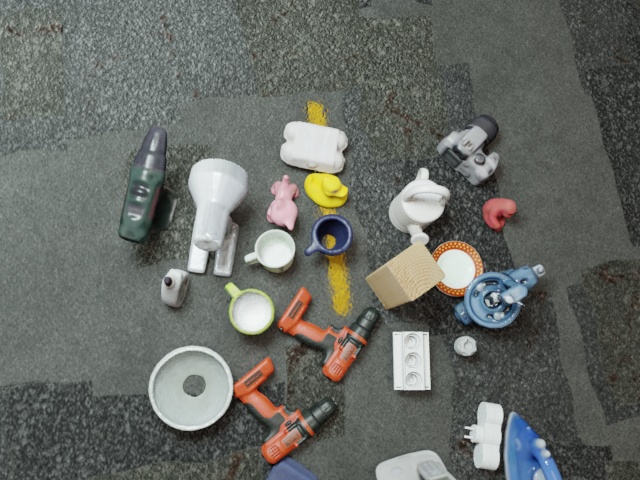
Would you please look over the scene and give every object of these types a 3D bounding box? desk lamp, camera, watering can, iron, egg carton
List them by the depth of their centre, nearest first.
[{"bbox_3d":[-0.216,-0.041,1.185,0.118,0.213,0.203,7,77,-5],"label":"desk lamp"},{"bbox_3d":[0.465,0.495,1.197,0.119,0.141,0.258,-13,80,-9],"label":"iron"},{"bbox_3d":[0.224,-0.075,1.258,0.101,0.194,0.173,-13,80,-9],"label":"watering can"},{"bbox_3d":[-0.013,-0.212,1.320,0.150,0.069,0.107,9,77,-5],"label":"egg carton"},{"bbox_3d":[0.375,-0.226,1.357,0.143,0.100,0.137,44,77,3],"label":"camera"}]

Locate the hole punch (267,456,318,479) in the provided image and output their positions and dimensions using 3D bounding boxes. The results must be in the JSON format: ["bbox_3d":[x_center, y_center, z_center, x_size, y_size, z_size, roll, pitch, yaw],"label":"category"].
[{"bbox_3d":[-0.059,0.507,1.153,0.108,0.091,0.101,33,76,1],"label":"hole punch"}]

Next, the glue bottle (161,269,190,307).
[{"bbox_3d":[-0.299,0.092,1.167,0.037,0.173,0.078,17,77,-3],"label":"glue bottle"}]

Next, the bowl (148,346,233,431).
[{"bbox_3d":[-0.261,0.303,1.178,0.167,0.074,0.167,2,78,-7],"label":"bowl"}]

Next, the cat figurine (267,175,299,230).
[{"bbox_3d":[-0.080,-0.080,1.259,0.067,0.117,0.128,6,77,-6],"label":"cat figurine"}]

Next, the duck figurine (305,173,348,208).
[{"bbox_3d":[0.017,-0.121,1.297,0.104,0.086,0.077,26,76,-1],"label":"duck figurine"}]

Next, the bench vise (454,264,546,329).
[{"bbox_3d":[0.400,0.100,1.231,0.121,0.219,0.207,42,77,3],"label":"bench vise"}]

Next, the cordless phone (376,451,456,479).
[{"bbox_3d":[0.198,0.489,1.141,0.148,0.185,0.094,-14,80,-10],"label":"cordless phone"}]

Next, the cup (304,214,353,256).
[{"bbox_3d":[0.012,0.005,1.265,0.118,0.095,0.091,-37,85,-13],"label":"cup"}]

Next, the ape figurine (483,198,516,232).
[{"bbox_3d":[0.425,-0.068,1.335,0.078,0.092,0.076,-29,83,-12],"label":"ape figurine"}]

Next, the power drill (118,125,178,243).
[{"bbox_3d":[-0.350,-0.098,1.182,0.075,0.208,0.230,12,77,-4],"label":"power drill"}]
